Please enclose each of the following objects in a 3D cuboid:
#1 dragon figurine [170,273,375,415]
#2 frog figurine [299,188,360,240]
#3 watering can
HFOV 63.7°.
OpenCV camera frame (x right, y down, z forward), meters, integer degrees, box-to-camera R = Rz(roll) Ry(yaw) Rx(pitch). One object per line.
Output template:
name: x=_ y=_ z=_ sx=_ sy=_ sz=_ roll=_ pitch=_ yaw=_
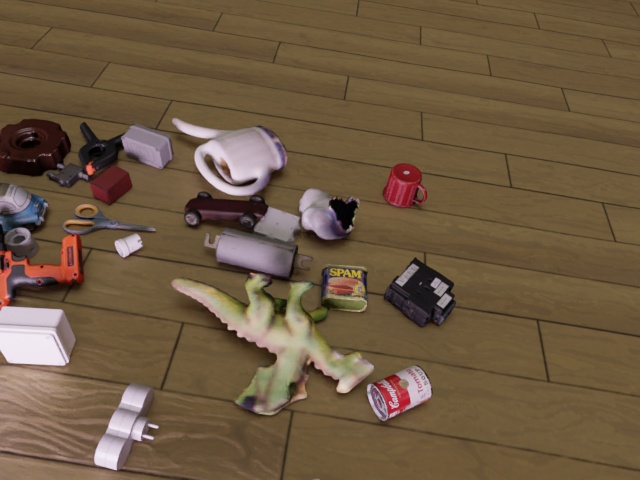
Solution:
dragon figurine: x=-0.101 y=0.201 z=0.978 sx=0.410 sy=0.248 sz=0.119 roll=6 pitch=-34 yaw=-1
frog figurine: x=0.004 y=-0.062 z=1.232 sx=0.159 sy=0.121 sz=0.139 roll=3 pitch=23 yaw=43
watering can: x=-0.227 y=-0.243 z=1.339 sx=0.226 sy=0.353 sz=0.101 roll=-23 pitch=-34 yaw=-27
